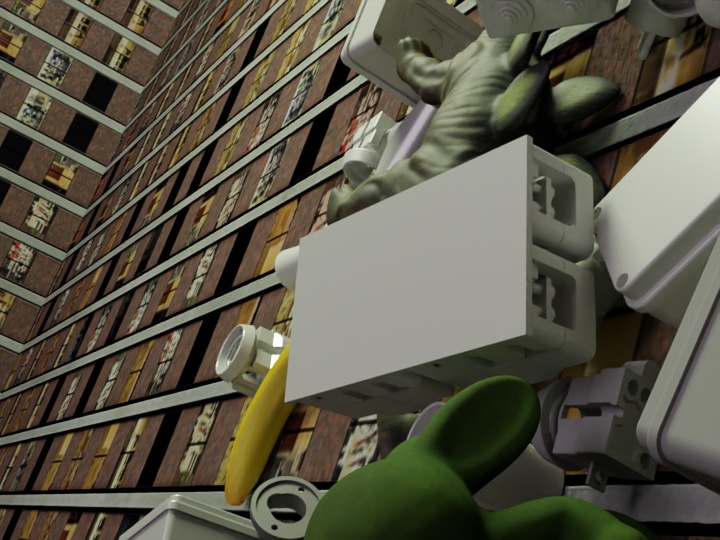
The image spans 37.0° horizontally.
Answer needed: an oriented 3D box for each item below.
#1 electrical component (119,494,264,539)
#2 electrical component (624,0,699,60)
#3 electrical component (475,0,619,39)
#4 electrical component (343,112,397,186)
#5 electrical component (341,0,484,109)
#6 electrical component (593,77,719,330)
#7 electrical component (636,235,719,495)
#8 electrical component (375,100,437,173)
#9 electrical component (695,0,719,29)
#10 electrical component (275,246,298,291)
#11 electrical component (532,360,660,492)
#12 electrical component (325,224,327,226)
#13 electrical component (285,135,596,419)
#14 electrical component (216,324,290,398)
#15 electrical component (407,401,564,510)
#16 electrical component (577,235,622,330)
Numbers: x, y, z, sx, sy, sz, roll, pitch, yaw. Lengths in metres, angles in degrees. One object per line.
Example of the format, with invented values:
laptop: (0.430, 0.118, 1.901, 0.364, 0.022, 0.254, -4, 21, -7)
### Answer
electrical component: (-0.123, 0.228, 0.815, 0.109, 0.109, 0.056, -41, 32, 42)
electrical component: (0.189, -0.171, 0.670, 0.077, 0.044, 0.079, -72, -2, -61)
electrical component: (0.123, -0.195, 0.687, 0.100, 0.048, 0.099, -3, 45, 28)
electrical component: (0.013, -0.108, 1.000, 0.066, 0.048, 0.055, -28, 32, 55)
electrical component: (0.049, -0.189, 0.924, 0.057, 0.113, 0.078, -13, 52, 59)
electrical component: (0.174, -0.031, 0.526, 0.113, 0.057, 0.078, -50, 24, 28)
electrical component: (0.170, 0.038, 0.424, 0.113, 0.078, 0.057, -65, 24, -7)
electrical component: (0.046, -0.106, 0.923, 0.077, 0.044, 0.079, -58, 22, 10)
electrical component: (0.218, -0.156, 0.603, 0.040, 0.040, 0.046, -63, 27, -2)
electrical component: (-0.045, -0.010, 1.022, 0.065, 0.044, 0.044, -31, 37, 45)
electrical component: (0.118, 0.077, 0.539, 0.055, 0.048, 0.066, -11, 54, 54)
electrical component: (0.000, 0.000, 0.875, 0.061, 0.062, 0.096, -58, 22, 10)
electrical component: (0.042, 0.014, 0.597, 0.186, 0.060, 0.105, -22, 56, 46)
electrical component: (-0.097, 0.085, 0.999, 0.058, 0.057, 0.078, -47, 26, 34)
electrical component: (0.059, 0.121, 0.575, 0.079, 0.077, 0.044, -66, 22, -8)
electrical component: (0.129, 0.008, 0.606, 0.046, 0.040, 0.040, -49, 24, 14)
